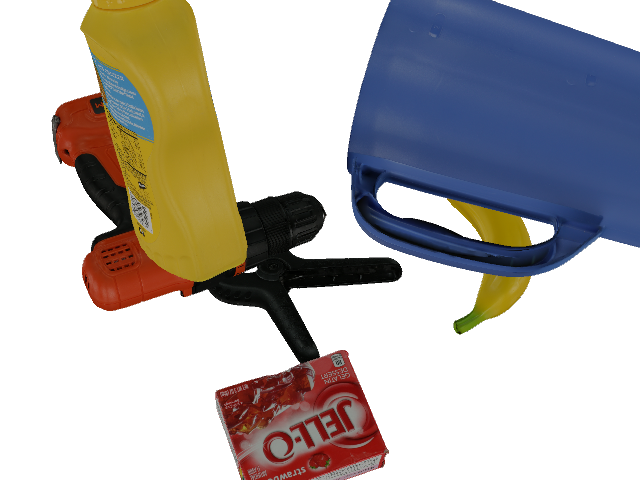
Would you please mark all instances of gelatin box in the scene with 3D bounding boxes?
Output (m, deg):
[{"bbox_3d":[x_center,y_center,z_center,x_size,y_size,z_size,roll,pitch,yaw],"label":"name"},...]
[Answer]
[{"bbox_3d":[-0.012,0.116,0.657,0.089,0.073,0.030,-16,-29,-12],"label":"gelatin box"}]

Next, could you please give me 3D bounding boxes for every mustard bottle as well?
[{"bbox_3d":[-0.091,-0.076,0.589,0.058,0.191,0.096,-24,37,-19],"label":"mustard bottle"}]

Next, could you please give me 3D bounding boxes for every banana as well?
[{"bbox_3d":[0.137,-0.002,0.878,0.069,0.037,0.197,-3,38,5],"label":"banana"}]

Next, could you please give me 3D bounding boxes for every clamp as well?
[{"bbox_3d":[-0.046,0.045,1.037,0.210,0.036,0.164,15,39,20],"label":"clamp"}]

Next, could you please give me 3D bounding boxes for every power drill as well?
[{"bbox_3d":[-0.111,-0.043,0.810,0.184,0.188,0.057,-18,-38,-21],"label":"power drill"}]

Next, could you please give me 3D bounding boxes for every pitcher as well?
[{"bbox_3d":[0.141,-0.061,0.661,0.243,0.149,0.144,18,29,8],"label":"pitcher"}]
